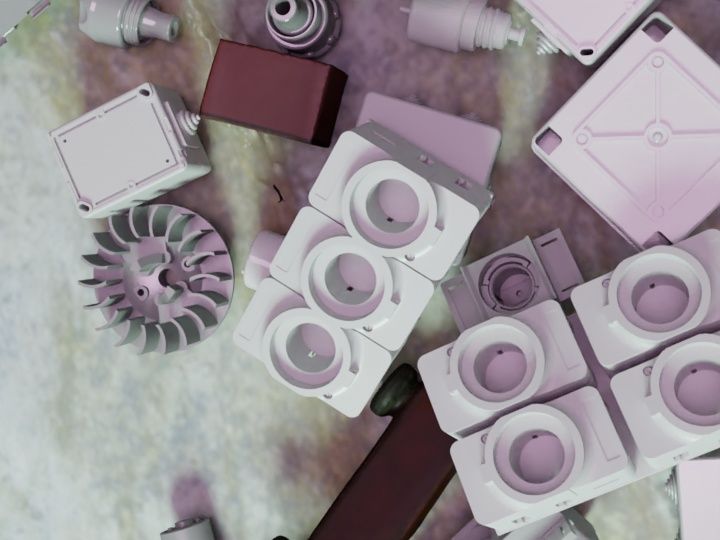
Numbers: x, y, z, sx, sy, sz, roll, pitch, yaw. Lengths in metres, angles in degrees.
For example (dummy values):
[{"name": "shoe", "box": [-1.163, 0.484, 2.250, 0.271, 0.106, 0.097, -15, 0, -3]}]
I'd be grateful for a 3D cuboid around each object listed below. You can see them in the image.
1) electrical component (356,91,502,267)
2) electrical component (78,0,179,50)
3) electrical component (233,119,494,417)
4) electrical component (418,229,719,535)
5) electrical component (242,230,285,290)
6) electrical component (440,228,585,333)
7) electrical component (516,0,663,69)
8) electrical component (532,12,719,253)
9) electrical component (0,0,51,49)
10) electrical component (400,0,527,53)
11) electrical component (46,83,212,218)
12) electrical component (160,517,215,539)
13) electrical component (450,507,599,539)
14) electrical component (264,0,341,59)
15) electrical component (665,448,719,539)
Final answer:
[{"name": "electrical component", "box": [0.037, -0.057, 0.681, 0.100, 0.048, 0.099, 18, 97, 10]}, {"name": "electrical component", "box": [-0.152, -0.168, 0.718, 0.062, 0.043, 0.043, 16, 96, 9]}, {"name": "electrical component", "box": [0.000, 0.000, 0.637, 0.089, 0.062, 0.150, 32, 110, 5]}, {"name": "electrical component", "box": [0.138, 0.064, 0.611, 0.186, 0.060, 0.105, -25, 66, 11]}, {"name": "electrical component", "box": [-0.040, 0.002, 0.705, 0.078, 0.040, 0.040, 19, 97, 10]}, {"name": "electrical component", "box": [0.097, 0.013, 0.664, 0.081, 0.064, 0.042, -25, 73, 12]}, {"name": "electrical component", "box": [0.142, -0.167, 0.651, 0.061, 0.061, 0.096, 45, 108, 8]}, {"name": "electrical component", "box": [0.178, -0.078, 0.647, 0.109, 0.056, 0.108, 45, 100, 6]}, {"name": "electrical component", "box": [-0.264, -0.178, 0.727, 0.121, 0.078, 0.063, -37, 115, 11]}, {"name": "electrical component", "box": [0.066, -0.156, 0.675, 0.078, 0.040, 0.040, 17, 96, 10]}, {"name": "electrical component", "box": [-0.144, -0.080, 0.712, 0.096, 0.061, 0.061, -24, 88, 12]}, {"name": "electrical component", "box": [-0.112, 0.202, 0.731, 0.044, 0.044, 0.065, -17, 85, 12]}, {"name": "electrical component", "box": [0.089, 0.192, 0.675, 0.063, 0.078, 0.121, 42, 101, -15]}, {"name": "electrical component", "box": [-0.041, -0.161, 0.685, 0.048, 0.062, 0.048, 1, 93, 12]}, {"name": "electrical component", "box": [0.238, 0.151, 0.650, 0.100, 0.048, 0.099, -5, 92, 12]}]
